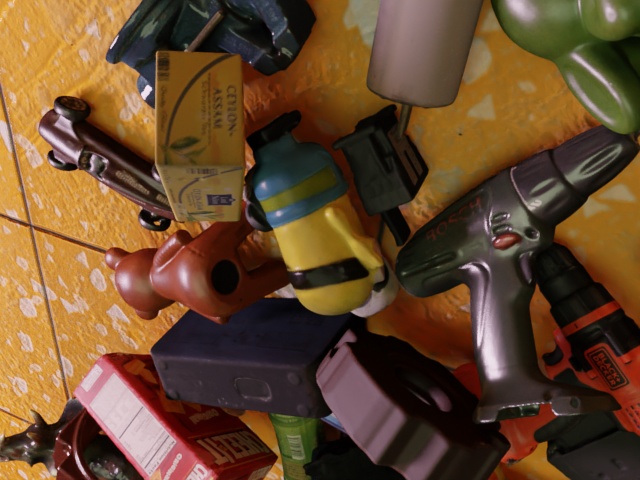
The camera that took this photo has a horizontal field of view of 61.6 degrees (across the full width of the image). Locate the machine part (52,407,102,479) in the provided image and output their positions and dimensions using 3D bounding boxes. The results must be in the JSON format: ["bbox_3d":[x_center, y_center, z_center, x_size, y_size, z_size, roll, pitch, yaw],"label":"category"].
[{"bbox_3d":[-0.246,0.295,0.754,0.202,0.201,0.087,25,124,10],"label":"machine part"}]

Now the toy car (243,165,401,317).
[{"bbox_3d":[-0.001,-0.002,0.561,0.201,0.056,0.073,48,132,-5],"label":"toy car"}]

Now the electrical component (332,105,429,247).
[{"bbox_3d":[0.065,-0.054,0.486,0.048,0.075,0.119,-22,104,33],"label":"electrical component"}]

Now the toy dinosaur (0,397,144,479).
[{"bbox_3d":[-0.350,0.410,0.929,0.405,0.131,0.192,28,127,0],"label":"toy dinosaur"}]

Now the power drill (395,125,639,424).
[{"bbox_3d":[0.169,0.039,0.437,0.232,0.086,0.207,-28,68,41],"label":"power drill"}]

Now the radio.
[{"bbox_3d":[-0.071,0.128,0.619,0.230,0.131,0.073,-3,114,26],"label":"radio"}]

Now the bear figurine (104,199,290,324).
[{"bbox_3d":[-0.152,0.035,0.631,0.196,0.132,0.120,-4,117,47],"label":"bear figurine"}]

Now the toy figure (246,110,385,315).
[{"bbox_3d":[-0.009,-0.020,0.476,0.089,0.082,0.180,-27,101,14],"label":"toy figure"}]

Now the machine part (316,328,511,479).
[{"bbox_3d":[0.084,0.149,0.493,0.179,0.179,0.056,31,102,5],"label":"machine part"}]

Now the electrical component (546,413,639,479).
[{"bbox_3d":[0.301,0.207,0.543,0.134,0.058,0.115,39,125,-1],"label":"electrical component"}]

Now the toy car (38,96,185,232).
[{"bbox_3d":[-0.240,-0.084,0.624,0.202,0.053,0.089,35,124,3],"label":"toy car"}]

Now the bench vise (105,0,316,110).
[{"bbox_3d":[-0.128,-0.218,0.442,0.240,0.129,0.224,40,142,-20],"label":"bench vise"}]

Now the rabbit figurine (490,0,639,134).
[{"bbox_3d":[0.200,-0.161,0.351,0.170,0.121,0.159,12,143,53],"label":"rabbit figurine"}]

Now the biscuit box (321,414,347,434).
[{"bbox_3d":[0.081,0.210,0.602,0.203,0.059,0.062,21,165,30],"label":"biscuit box"}]

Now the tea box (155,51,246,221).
[{"bbox_3d":[-0.102,-0.080,0.476,0.068,0.169,0.098,-1,80,-9],"label":"tea box"}]

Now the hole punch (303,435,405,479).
[{"bbox_3d":[0.046,0.302,0.680,0.142,0.092,0.115,-7,89,-13],"label":"hole punch"}]

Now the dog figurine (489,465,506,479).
[{"bbox_3d":[0.257,0.328,0.605,0.219,0.108,0.191,49,127,-5],"label":"dog figurine"}]

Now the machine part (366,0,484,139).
[{"bbox_3d":[0.085,-0.190,0.396,0.079,0.079,0.243,19,125,14],"label":"machine part"}]
